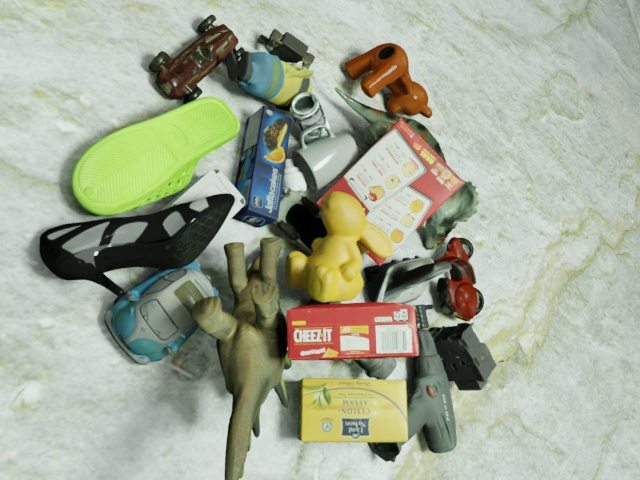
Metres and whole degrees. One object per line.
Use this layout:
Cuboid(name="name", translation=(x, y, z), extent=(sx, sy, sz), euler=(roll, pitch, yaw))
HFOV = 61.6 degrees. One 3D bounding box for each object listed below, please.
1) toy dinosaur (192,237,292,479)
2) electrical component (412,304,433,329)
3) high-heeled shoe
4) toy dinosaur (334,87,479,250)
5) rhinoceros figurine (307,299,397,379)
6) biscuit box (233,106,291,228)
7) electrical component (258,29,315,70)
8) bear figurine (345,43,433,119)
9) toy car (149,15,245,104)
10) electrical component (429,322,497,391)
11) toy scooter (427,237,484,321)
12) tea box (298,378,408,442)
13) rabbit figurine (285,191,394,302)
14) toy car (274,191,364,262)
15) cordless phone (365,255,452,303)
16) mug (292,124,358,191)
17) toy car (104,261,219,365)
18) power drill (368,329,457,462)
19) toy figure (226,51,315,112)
Cuboid(name="toy dinosaur", translation=(-0.090, 0.145, 0.726), extent=(0.472, 0.105, 0.198), euler=(-80, 161, -58))
Cuboid(name="electrical component", translation=(0.171, 0.152, 1.042), extent=(0.119, 0.075, 0.047), euler=(3, 74, -41))
Cuboid(name="high-heeled shoe", translation=(-0.245, -0.019, 0.735), extent=(0.145, 0.086, 0.249), euler=(34, 52, 19))
Cuboid(name="toy dinosaur", translation=(0.194, -0.159, 1.098), extent=(0.192, 0.131, 0.404), euler=(-31, 101, -29))
Cuboid(name="rhinoceros figurine", translation=(0.052, 0.169, 0.924), extent=(0.190, 0.112, 0.073), euler=(42, 82, -4))
Cuboid(name="biscuit box", translation=(-0.099, -0.124, 0.918), extent=(0.062, 0.059, 0.202), euler=(20, 64, -33))
Cuboid(name="electrical component", translation=(-0.062, -0.353, 1.009), extent=(0.102, 0.078, 0.045), euler=(30, 71, -31))
Cuboid(name="bear figurine", translation=(0.158, -0.327, 1.171), extent=(0.120, 0.132, 0.195), euler=(60, 6, 37))
Cuboid(name="toy car", translation=(-0.199, -0.306, 0.902), extent=(0.089, 0.053, 0.202), euler=(46, 54, -16))
Cuboid(name="electrical component", translation=(0.281, 0.236, 1.075), extent=(0.058, 0.115, 0.134), euler=(-33, 96, -38))
Cuboid(name="toy scooter", translation=(0.278, 0.084, 1.143), extent=(0.135, 0.075, 0.183), euler=(-1, 82, -36))
Cuboid(name="tea box", translation=(0.050, 0.272, 0.862), extent=(0.170, 0.068, 0.098), euler=(1, 72, -8))
Cuboid(name="rabbit figurine", translation=(0.039, 0.009, 0.875), extent=(0.162, 0.122, 0.173), euler=(3, 97, -25))
Cuboid(name="toy car", translation=(-0.002, -0.003, 0.953), extent=(0.201, 0.056, 0.073), euler=(44, 82, -21))
Cuboid(name="cordless phone", translation=(0.188, 0.064, 1.010), extent=(0.146, 0.184, 0.088), euler=(-7, 76, -40))
Cuboid(name="mug", translation=(0.010, -0.160, 0.975), extent=(0.107, 0.081, 0.109), euler=(-31, 116, -17))
Cuboid(name="toy car", translation=(-0.201, 0.093, 0.742), extent=(0.162, 0.103, 0.109), euler=(-39, 103, -37))
Cuboid(name="power drill", translation=(0.165, 0.296, 0.996), extent=(0.207, 0.086, 0.232), euler=(-12, 84, -47))
Cuboid(name="toy figure", translation=(-0.087, -0.281, 0.951), extent=(0.082, 0.089, 0.180), euler=(36, 24, 29))
